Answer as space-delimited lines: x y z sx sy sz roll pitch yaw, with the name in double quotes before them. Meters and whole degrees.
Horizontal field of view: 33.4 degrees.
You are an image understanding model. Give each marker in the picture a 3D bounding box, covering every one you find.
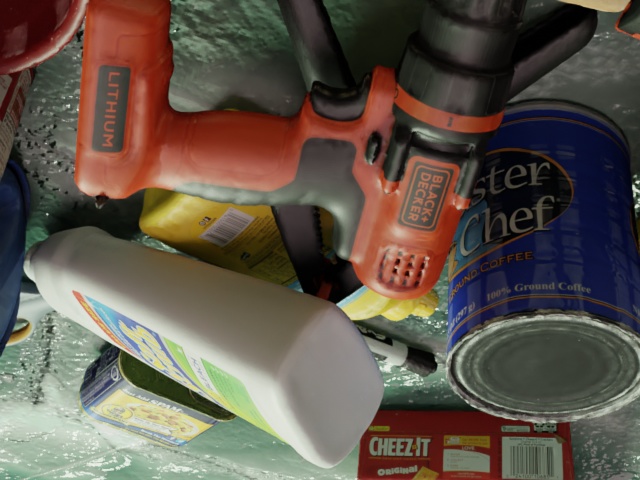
"marker" 0.031 0.072 0.757 0.121 0.020 0.020 23 139 -20

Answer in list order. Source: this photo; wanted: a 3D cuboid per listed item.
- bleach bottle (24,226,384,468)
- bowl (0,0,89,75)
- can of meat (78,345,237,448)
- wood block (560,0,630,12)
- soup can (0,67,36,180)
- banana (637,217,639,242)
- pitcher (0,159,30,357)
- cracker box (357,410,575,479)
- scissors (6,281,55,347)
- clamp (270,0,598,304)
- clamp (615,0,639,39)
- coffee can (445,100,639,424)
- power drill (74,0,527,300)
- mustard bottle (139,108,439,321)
"bleach bottle" -0.087 0.048 0.638 0.251 0.068 0.102 17 149 38
"bowl" -0.174 -0.149 0.474 0.162 0.055 0.162 4 142 3
"can of meat" -0.119 0.111 0.799 0.102 0.057 0.084 26 140 -23
"wood block" 0.025 -0.152 0.354 0.205 0.091 0.090 5 132 -28
"soup can" -0.193 -0.060 0.553 0.068 0.102 0.068 4 143 3
"banana" 0.184 0.014 0.624 0.037 0.069 0.198 23 142 -1
"pitcher" -0.305 0.002 0.622 0.243 0.145 0.149 8 145 2
"cracker box" 0.126 0.219 0.892 0.164 0.072 0.213 -2 142 11
"scissors" -0.196 0.029 0.739 0.202 0.016 0.096 -24 132 31
"clamp" 0.020 -0.057 0.542 0.164 0.036 0.210 20 121 -12
"clamp" 0.166 -0.141 0.421 0.039 0.120 0.171 33 163 4
"coffee can" 0.118 0.011 0.567 0.103 0.140 0.103 4 142 3
"power drill" -0.011 -0.066 0.483 0.187 0.057 0.185 13 121 -2
"mustard bottle" -0.004 0.000 0.638 0.191 0.058 0.096 29 131 -26
